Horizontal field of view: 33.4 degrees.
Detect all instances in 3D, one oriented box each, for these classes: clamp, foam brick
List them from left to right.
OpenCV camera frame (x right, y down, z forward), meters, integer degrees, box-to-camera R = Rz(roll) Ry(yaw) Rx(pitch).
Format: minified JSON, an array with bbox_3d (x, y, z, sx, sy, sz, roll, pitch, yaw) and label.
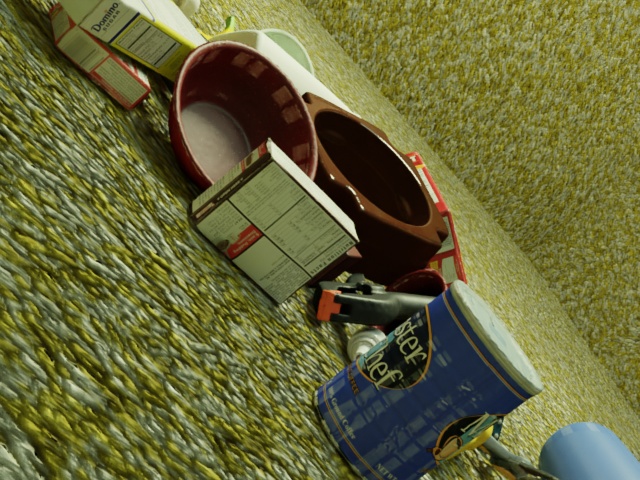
[{"bbox_3d":[-0.007,0.001,1.034,0.078,0.053,0.051,54,12,11],"label":"foam brick"},{"bbox_3d":[0.056,0.060,1.003,0.120,0.039,0.171,8,7,21],"label":"clamp"}]

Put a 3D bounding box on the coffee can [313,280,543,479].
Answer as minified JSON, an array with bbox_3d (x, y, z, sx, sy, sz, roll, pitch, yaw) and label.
[{"bbox_3d":[0.080,0.112,0.802,0.102,0.140,0.103,48,12,-14],"label":"coffee can"}]

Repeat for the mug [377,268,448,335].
[{"bbox_3d":[0.114,0.084,1.123,0.081,0.093,0.117,49,39,-32],"label":"mug"}]

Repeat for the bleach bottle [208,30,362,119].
[{"bbox_3d":[-0.028,-0.155,1.263,0.250,0.103,0.068,33,66,-44],"label":"bleach bottle"}]

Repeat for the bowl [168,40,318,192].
[{"bbox_3d":[-0.078,-0.091,0.938,0.161,0.055,0.162,20,60,-38],"label":"bowl"}]

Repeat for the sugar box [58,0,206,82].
[{"bbox_3d":[-0.163,-0.193,0.906,0.093,0.048,0.176,52,15,24],"label":"sugar box"}]

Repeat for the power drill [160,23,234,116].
[{"bbox_3d":[-0.125,-0.161,1.077,0.188,0.057,0.184,53,15,22],"label":"power drill"}]

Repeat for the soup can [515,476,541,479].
[{"bbox_3d":[0.213,0.272,0.998,0.102,0.068,0.068,42,15,-40],"label":"soup can"}]

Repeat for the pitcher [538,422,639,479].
[{"bbox_3d":[0.333,0.308,1.200,0.243,0.145,0.149,-97,174,-74],"label":"pitcher"}]

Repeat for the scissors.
[{"bbox_3d":[0.183,0.210,1.055,0.096,0.016,0.202,42,-10,11],"label":"scissors"}]

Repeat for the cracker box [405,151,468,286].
[{"bbox_3d":[0.134,0.000,1.404,0.214,0.072,0.164,-105,178,-65],"label":"cracker box"}]

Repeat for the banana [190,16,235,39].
[{"bbox_3d":[-0.145,-0.238,1.251,0.197,0.037,0.069,-11,84,-71],"label":"banana"}]

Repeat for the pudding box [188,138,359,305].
[{"bbox_3d":[-0.037,-0.013,0.869,0.113,0.090,0.039,44,15,-29],"label":"pudding box"}]

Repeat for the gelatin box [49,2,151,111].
[{"bbox_3d":[-0.186,-0.158,0.901,0.089,0.030,0.073,42,13,-35],"label":"gelatin box"}]

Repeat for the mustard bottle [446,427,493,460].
[{"bbox_3d":[0.126,0.159,1.037,0.096,0.058,0.191,55,13,17],"label":"mustard bottle"}]
